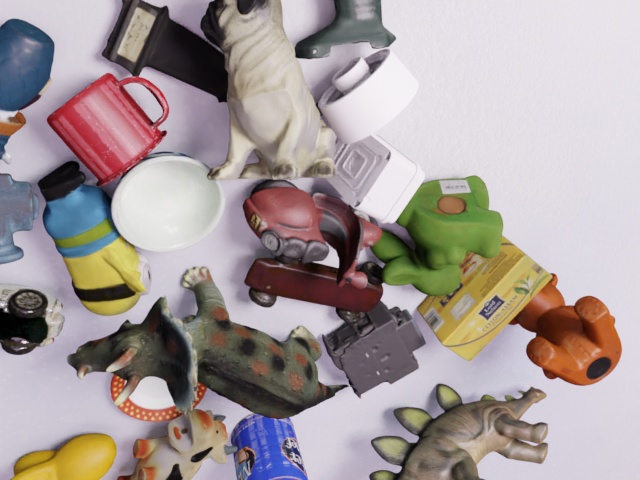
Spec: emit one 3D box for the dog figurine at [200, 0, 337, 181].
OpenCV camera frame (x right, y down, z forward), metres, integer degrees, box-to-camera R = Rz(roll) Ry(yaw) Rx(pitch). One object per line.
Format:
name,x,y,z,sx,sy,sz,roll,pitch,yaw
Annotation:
dog figurine,-0.042,-0.157,0.556,0.121,0.172,0.190,1,96,14

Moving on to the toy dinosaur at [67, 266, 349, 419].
toy dinosaur,-0.086,0.161,0.672,0.404,0.192,0.131,26,108,-25

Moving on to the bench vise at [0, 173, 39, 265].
bench vise,-0.385,0.024,0.499,0.223,0.129,0.240,-5,101,-41

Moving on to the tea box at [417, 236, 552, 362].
tea box,0.232,0.077,0.775,0.068,0.098,0.169,35,104,-27

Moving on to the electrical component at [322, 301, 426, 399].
electrical component,0.085,0.158,0.797,0.134,0.058,0.114,-31,122,1

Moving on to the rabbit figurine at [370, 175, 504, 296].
rabbit figurine,0.152,0.018,0.715,0.159,0.121,0.170,-9,133,-8

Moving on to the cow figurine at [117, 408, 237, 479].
cow figurine,-0.205,0.318,0.773,0.127,0.086,0.194,7,124,-39

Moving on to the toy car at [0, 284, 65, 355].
toy car,-0.404,0.081,0.618,0.201,0.056,0.073,13,117,-25

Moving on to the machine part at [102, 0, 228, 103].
machine part,-0.149,-0.193,0.564,0.139,0.039,0.084,20,101,-22

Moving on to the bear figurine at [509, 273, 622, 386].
bear figurine,0.326,0.107,0.760,0.120,0.196,0.131,-43,121,12

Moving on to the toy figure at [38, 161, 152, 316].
toy figure,-0.257,0.005,0.609,0.089,0.082,0.179,-16,125,5

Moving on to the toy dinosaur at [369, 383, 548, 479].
toy dinosaur,0.188,0.338,0.818,0.471,0.199,0.104,-25,119,-31

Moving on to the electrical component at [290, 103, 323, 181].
electrical component,-0.019,-0.119,0.646,0.094,0.021,0.063,-43,119,7

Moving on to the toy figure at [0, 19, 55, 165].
toy figure,-0.314,-0.139,0.532,0.064,0.058,0.154,31,110,-21

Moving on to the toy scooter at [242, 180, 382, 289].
toy scooter,-0.001,-0.002,0.642,0.184,0.135,0.075,11,132,-22

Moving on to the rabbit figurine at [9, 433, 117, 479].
rabbit figurine,-0.351,0.346,0.752,0.162,0.122,0.173,21,95,-15

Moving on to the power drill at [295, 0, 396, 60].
power drill,0.000,-0.292,0.539,0.232,0.086,0.207,-11,111,-13

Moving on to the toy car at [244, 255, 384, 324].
toy car,-0.004,0.056,0.722,0.202,0.053,0.089,14,122,-26
